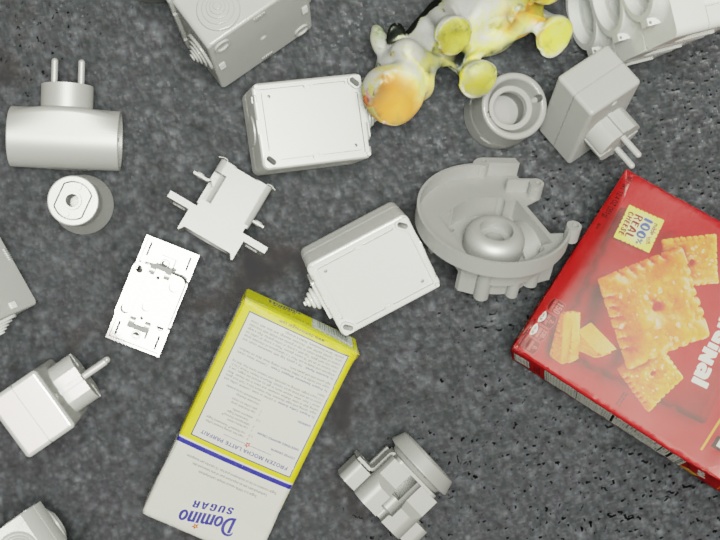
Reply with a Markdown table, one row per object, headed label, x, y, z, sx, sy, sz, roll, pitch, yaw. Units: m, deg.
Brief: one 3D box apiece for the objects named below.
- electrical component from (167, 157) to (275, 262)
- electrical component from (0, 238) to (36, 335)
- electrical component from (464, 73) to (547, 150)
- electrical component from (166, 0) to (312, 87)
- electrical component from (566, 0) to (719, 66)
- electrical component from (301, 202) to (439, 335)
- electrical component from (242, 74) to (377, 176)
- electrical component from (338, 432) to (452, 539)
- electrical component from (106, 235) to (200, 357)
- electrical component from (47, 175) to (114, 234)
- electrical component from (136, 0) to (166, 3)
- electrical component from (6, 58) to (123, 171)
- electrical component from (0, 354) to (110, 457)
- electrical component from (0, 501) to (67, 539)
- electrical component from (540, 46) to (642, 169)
| label | x | y | z | sx | sy | sz | roll | pitch | yaw |
| --- | --- | --- | --- | --- | --- | --- | --- | --- | --- |
| electrical component | -0.099 | -0.045 | 0.793 | 0.081 | 0.042 | 0.063 | 31 | 85 | -8 |
| electrical component | -0.276 | 0.003 | 0.742 | 0.048 | 0.099 | 0.099 | -28 | 95 | 6 |
| electrical component | 0.111 | -0.121 | 0.817 | 0.055 | 0.047 | 0.055 | 0 | 91 | -8 |
| electrical component | -0.082 | -0.183 | 0.765 | 0.100 | 0.099 | 0.048 | -36 | 82 | -6 |
| electrical component | 0.206 | -0.202 | 0.777 | 0.062 | 0.150 | 0.089 | -15 | 93 | -9 |
| electrical component | 0.000 | 0.000 | 0.796 | 0.096 | 0.061 | 0.061 | -28 | 108 | -1 |
| electrical component | -0.035 | -0.107 | 0.794 | 0.096 | 0.061 | 0.061 | -9 | 92 | -15 |
| electrical component | 0.031 | 0.159 | 0.806 | 0.057 | 0.058 | 0.078 | -43 | 97 | -2 |
| electrical component | -0.150 | 0.019 | 0.776 | 0.042 | 0.064 | 0.081 | 21 | 88 | -8 |
| electrical component | -0.201 | -0.048 | 0.767 | 0.044 | 0.065 | 0.044 | 0 | 91 | -8 |
| electrical component | -0.150 | -0.241 | 0.771 | 0.099 | 0.064 | 0.099 | 0 | 91 | -8 |
| electrical component | -0.211 | -0.112 | 0.775 | 0.077 | 0.044 | 0.079 | 2 | 91 | -8 |
| electrical component | -0.209 | 0.085 | 0.759 | 0.076 | 0.083 | 0.047 | -35 | 95 | -6 |
| electrical component | -0.242 | 0.204 | 0.759 | 0.080 | 0.080 | 0.051 | -34 | 90 | -6 |
| electrical component | 0.181 | -0.108 | 0.797 | 0.047 | 0.083 | 0.075 | -34 | 74 | -12 |
